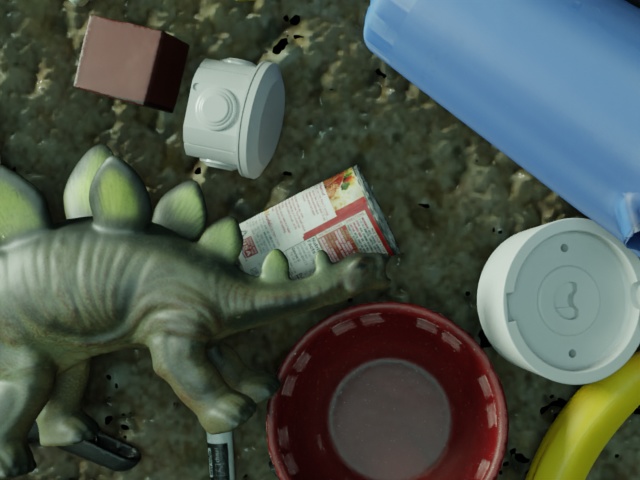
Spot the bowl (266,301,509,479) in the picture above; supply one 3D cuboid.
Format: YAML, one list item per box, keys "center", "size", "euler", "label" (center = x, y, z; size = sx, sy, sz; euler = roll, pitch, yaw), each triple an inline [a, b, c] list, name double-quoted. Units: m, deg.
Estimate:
- center: [0.046, 0.124, 0.732]
  size: [0.162, 0.055, 0.162]
  euler: [-1, 81, 7]
  label: "bowl"

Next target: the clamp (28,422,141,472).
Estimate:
- center: [-0.214, 0.106, 0.773]
  size: [0.171, 0.039, 0.120]
  euler: [0, 91, 6]
  label: "clamp"

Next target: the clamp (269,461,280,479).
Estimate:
- center: [0.051, 0.235, 0.752]
  size: [0.210, 0.036, 0.164]
  euler: [-1, 92, 10]
  label: "clamp"

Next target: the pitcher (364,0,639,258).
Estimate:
- center: [0.158, -0.111, 0.686]
  size: [0.243, 0.149, 0.145]
  euler: [37, 102, 12]
  label: "pitcher"

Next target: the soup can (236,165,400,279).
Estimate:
- center: [-0.005, 0.001, 0.734]
  size: [0.102, 0.068, 0.068]
  euler: [-26, 89, 6]
  label: "soup can"

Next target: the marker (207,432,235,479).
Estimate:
- center: [-0.069, 0.190, 0.772]
  size: [0.020, 0.020, 0.121]
  euler: [-3, 91, 6]
  label: "marker"

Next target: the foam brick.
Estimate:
- center: [-0.129, -0.121, 0.738]
  size: [0.053, 0.078, 0.051]
  euler: [15, 95, 5]
  label: "foam brick"

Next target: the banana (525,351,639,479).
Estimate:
- center: [0.179, 0.162, 0.740]
  size: [0.069, 0.037, 0.198]
  euler: [15, 95, -13]
  label: "banana"
